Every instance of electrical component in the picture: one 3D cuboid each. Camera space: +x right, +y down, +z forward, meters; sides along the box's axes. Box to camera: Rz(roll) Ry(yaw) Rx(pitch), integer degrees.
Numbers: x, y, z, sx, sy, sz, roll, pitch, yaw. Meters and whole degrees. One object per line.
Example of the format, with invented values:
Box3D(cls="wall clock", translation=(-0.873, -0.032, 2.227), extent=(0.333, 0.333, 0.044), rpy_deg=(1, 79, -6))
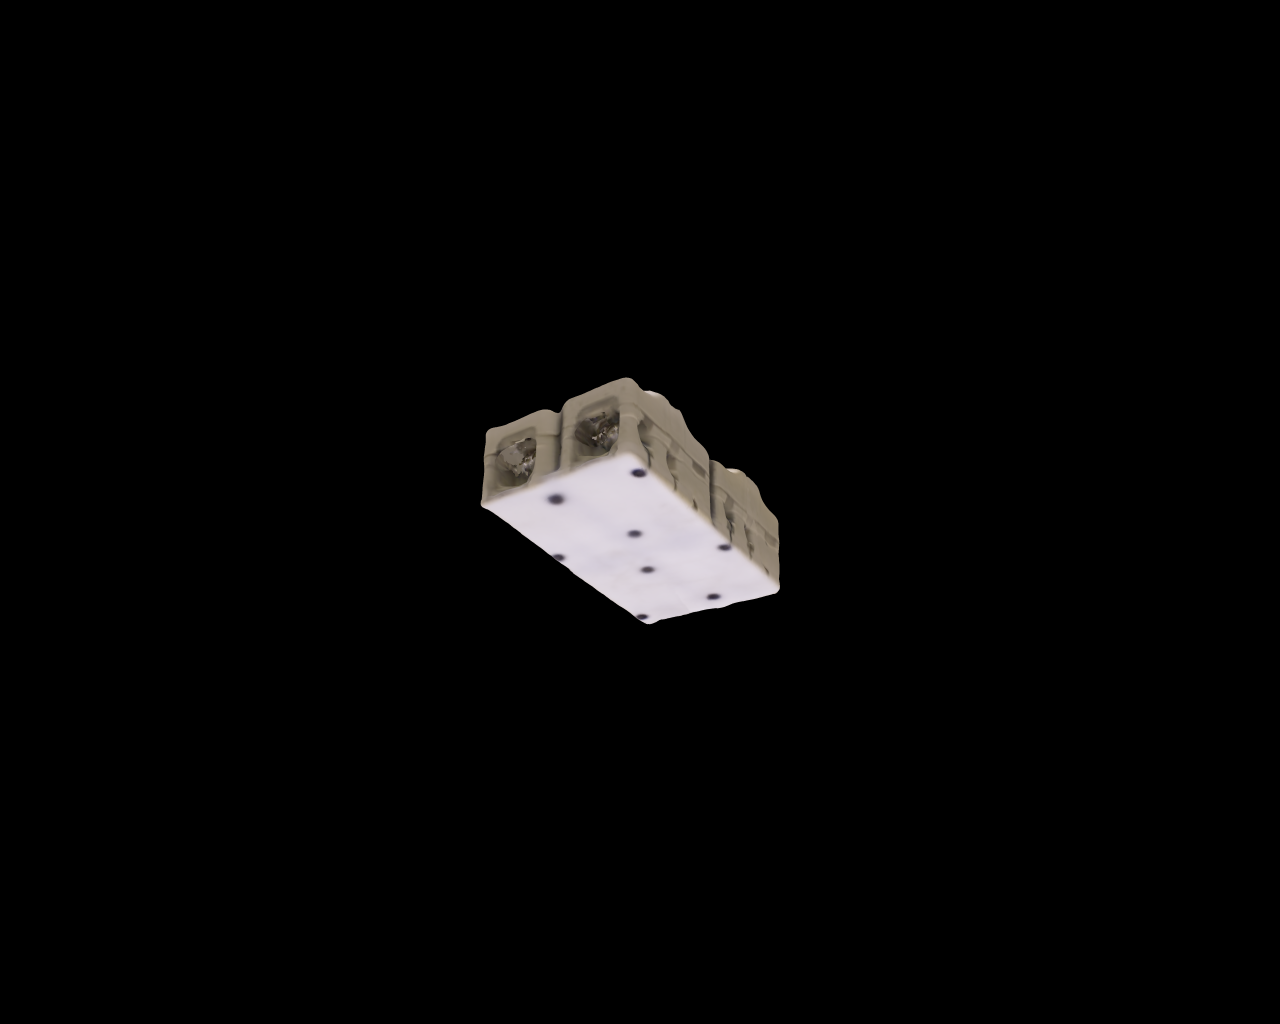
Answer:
Box3D(cls="electrical component", translation=(0.001, -0.003, 0.650), extent=(0.105, 0.060, 0.186), rpy_deg=(-18, -35, 27))
